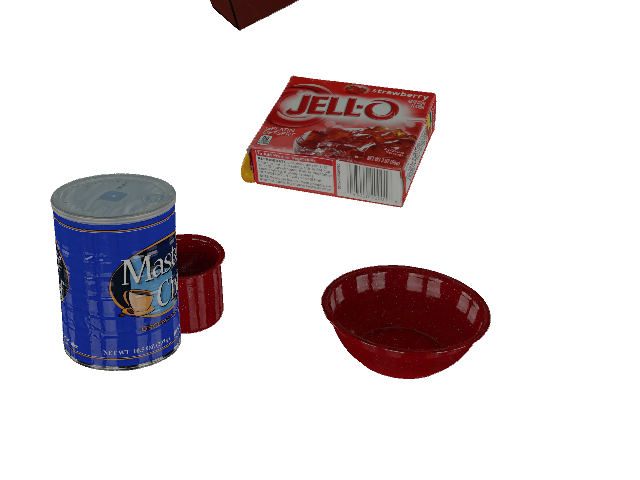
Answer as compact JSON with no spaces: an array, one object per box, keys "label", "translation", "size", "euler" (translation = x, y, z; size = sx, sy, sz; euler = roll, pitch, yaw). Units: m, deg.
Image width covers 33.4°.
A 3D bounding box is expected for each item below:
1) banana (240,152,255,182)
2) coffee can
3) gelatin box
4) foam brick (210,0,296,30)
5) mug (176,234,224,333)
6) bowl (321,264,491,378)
[{"label":"banana","translation":[-0.014,-0.096,1.131],"size":[0.197,0.037,0.070],"euler":[-7,49,-40]},{"label":"coffee can","translation":[-0.173,0.025,0.913],"size":[0.103,0.140,0.103],"euler":[1,23,-1]},{"label":"gelatin box","translation":[0.013,-0.058,0.597],"size":[0.089,0.030,0.073],"euler":[10,43,16]},{"label":"foam brick","translation":[-0.058,-0.232,0.941],"size":[0.078,0.051,0.053],"euler":[-31,47,-15]},{"label":"mug","translation":[-0.161,0.046,1.209],"size":[0.117,0.081,0.093],"euler":[26,41,36]},{"label":"bowl","translation":[0.080,0.085,1.027],"size":[0.162,0.055,0.162],"euler":[3,28,-2]}]
